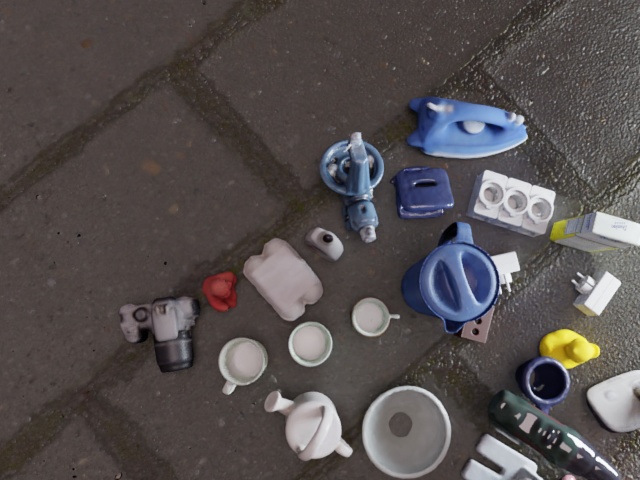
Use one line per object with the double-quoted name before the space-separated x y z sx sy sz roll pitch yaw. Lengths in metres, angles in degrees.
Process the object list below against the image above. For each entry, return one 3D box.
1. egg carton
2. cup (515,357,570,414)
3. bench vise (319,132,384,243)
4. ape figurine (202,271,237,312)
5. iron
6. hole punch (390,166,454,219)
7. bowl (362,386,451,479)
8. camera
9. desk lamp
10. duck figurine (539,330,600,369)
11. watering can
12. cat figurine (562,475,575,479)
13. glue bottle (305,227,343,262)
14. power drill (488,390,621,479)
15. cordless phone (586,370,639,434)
"egg carton" -0.070 0.075 1.109 0.107 0.069 0.150 -42 87 -7
"cup" 0.416 0.281 1.101 0.091 0.095 0.118 6 83 -2
"bench vise" 0.080 -0.109 1.064 0.121 0.219 0.207 -31 86 -6
"ape figurine" -0.189 0.094 1.088 0.076 0.092 0.078 33 83 1
"iron" 0.308 -0.234 1.131 0.258 0.141 0.119 4 83 -3
"hole punch" 0.202 -0.098 1.134 0.108 0.091 0.101 -4 84 -4
"bowl" 0.158 0.359 1.087 0.167 0.074 0.167 0 83 -3
"camera" -0.294 0.178 1.068 0.143 0.100 0.137 -9 84 -4
"desk lamp" 0.384 0.463 1.018 0.203 0.213 0.118 31 83 1
"duck figurine" 0.490 0.215 1.117 0.104 0.086 0.077 2 83 -3
"watering can" -0.020 0.333 1.019 0.173 0.194 0.101 13 83 -1
"cat figurine" 0.535 0.490 1.072 0.128 0.117 0.067 0 83 -3
"glue bottle" 0.010 0.004 1.070 0.078 0.173 0.037 32 83 1
"power drill" 0.396 0.348 1.035 0.229 0.208 0.076 33 83 1
"cordless phone" 0.602 0.310 1.063 0.147 0.185 0.094 -22 85 -5
